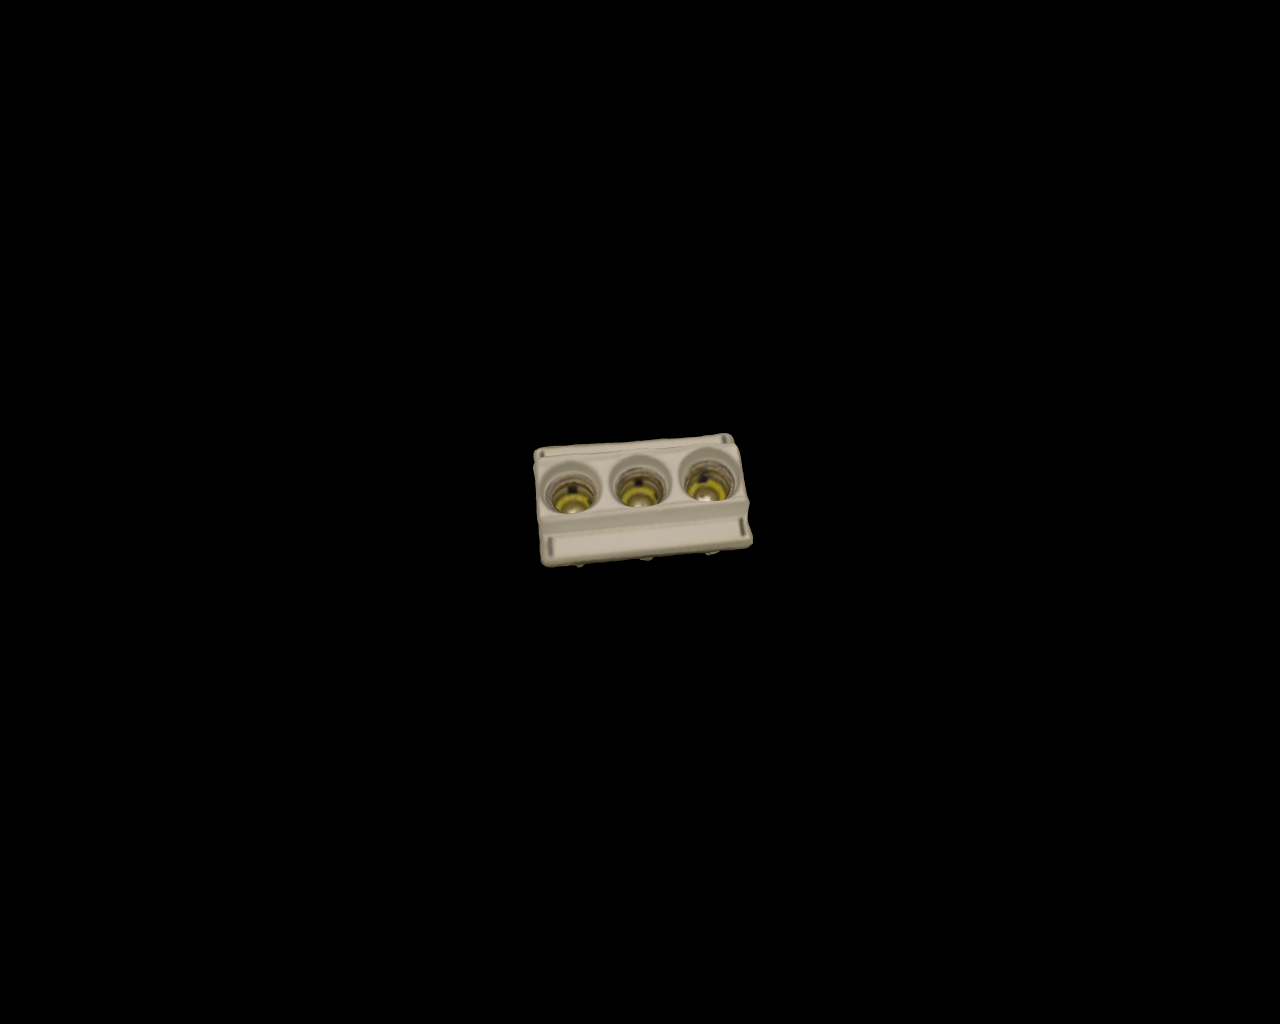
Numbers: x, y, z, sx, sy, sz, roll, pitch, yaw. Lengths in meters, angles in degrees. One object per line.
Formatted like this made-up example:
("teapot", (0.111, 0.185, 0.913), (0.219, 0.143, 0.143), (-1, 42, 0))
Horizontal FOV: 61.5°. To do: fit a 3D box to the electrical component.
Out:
("electrical component", (0.001, -0.003, 0.650), (0.121, 0.079, 0.063), (-5, -31, -3))
